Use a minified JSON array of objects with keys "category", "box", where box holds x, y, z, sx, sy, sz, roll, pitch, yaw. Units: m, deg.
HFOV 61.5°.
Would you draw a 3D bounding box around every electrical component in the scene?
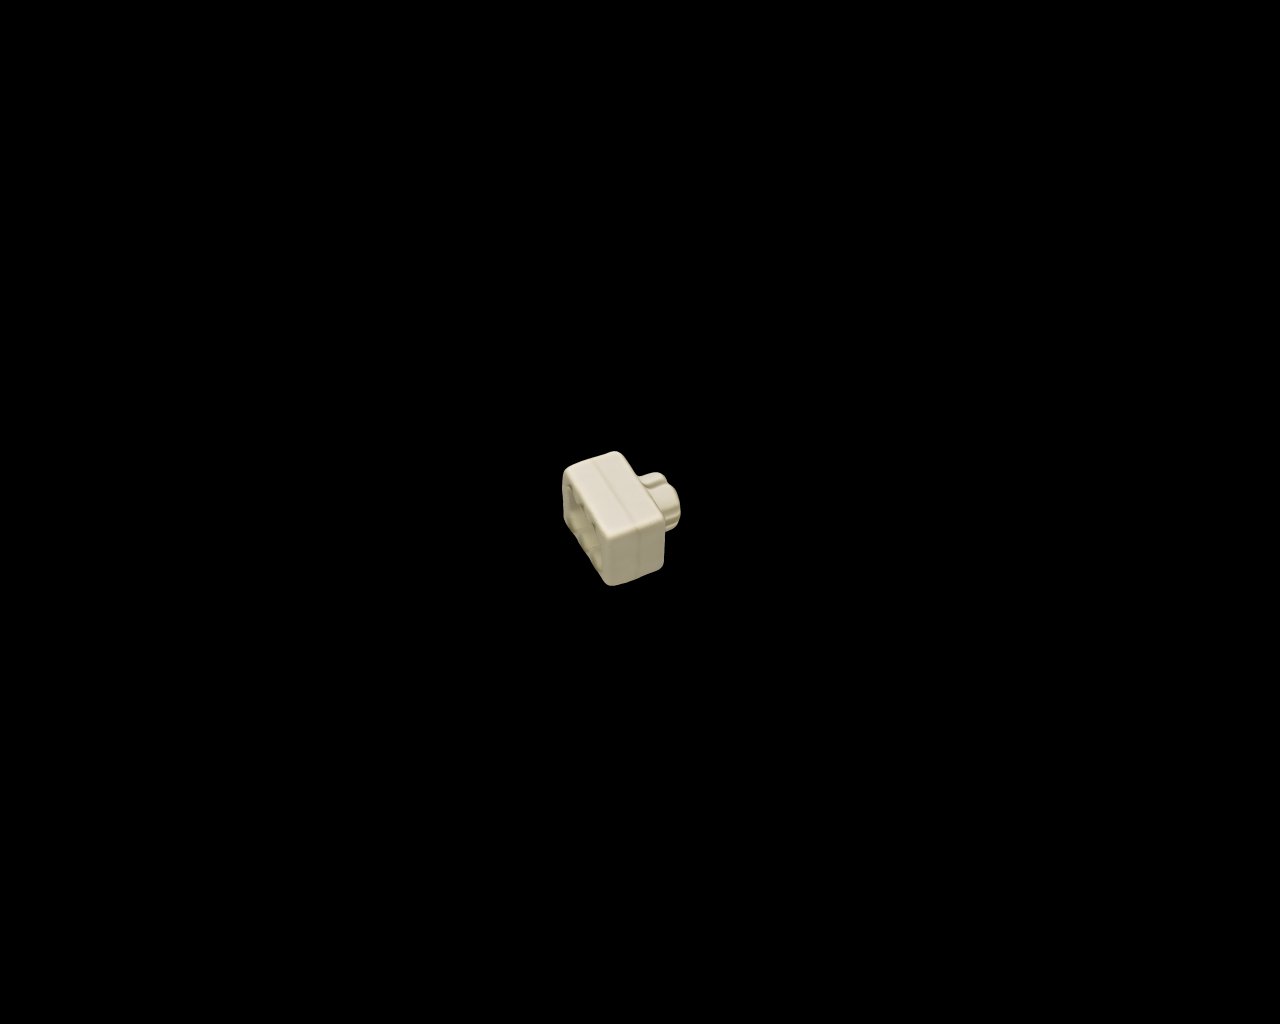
[{"category":"electrical component","box":[0.001,-0.003,0.650,0.077,0.047,0.066,-20,50,-17]}]
